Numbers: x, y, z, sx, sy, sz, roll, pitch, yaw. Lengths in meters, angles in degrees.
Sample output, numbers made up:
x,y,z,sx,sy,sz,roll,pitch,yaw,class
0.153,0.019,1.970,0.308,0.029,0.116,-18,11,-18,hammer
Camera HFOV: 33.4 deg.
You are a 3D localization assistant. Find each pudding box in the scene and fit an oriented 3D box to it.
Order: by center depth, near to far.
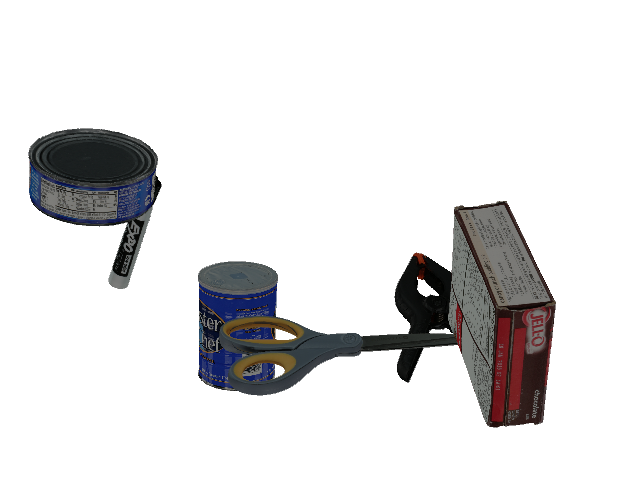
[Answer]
x,y,z,sx,sy,sz,roll,pitch,yaw,class
0.107,0.042,0.647,0.039,0.090,0.113,-5,34,-6,pudding box

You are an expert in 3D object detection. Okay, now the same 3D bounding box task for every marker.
x,y,z,sx,sy,sz,roll,pitch,yaw,class
-0.166,-0.008,0.959,0.020,0.121,0.020,17,31,-11,marker

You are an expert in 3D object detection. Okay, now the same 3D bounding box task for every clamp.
x,y,z,sx,sy,sz,roll,pitch,yaw,class
0.136,0.082,1.152,0.120,0.171,0.039,4,-44,-7,clamp

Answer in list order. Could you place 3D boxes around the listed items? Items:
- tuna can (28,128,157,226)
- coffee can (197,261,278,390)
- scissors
x,y,z,sx,sy,sz,roll,pitch,yaw,class
-0.155,-0.044,0.727,0.086,0.034,0.086,7,29,-4,tuna can
-0.108,0.110,1.386,0.103,0.140,0.103,2,19,-1,coffee can
0.013,0.095,0.852,0.202,0.016,0.096,6,35,10,scissors
